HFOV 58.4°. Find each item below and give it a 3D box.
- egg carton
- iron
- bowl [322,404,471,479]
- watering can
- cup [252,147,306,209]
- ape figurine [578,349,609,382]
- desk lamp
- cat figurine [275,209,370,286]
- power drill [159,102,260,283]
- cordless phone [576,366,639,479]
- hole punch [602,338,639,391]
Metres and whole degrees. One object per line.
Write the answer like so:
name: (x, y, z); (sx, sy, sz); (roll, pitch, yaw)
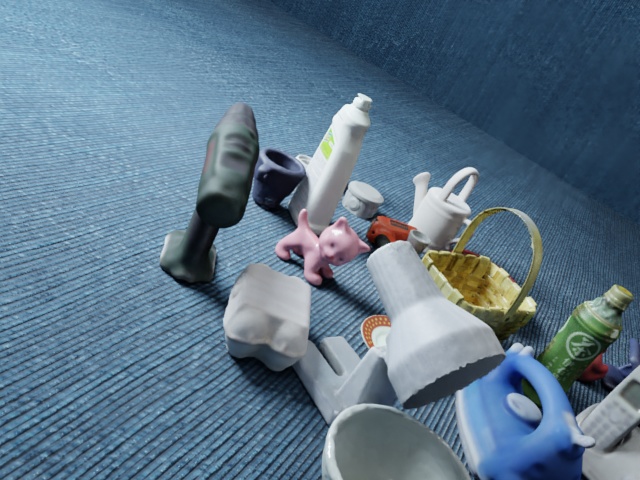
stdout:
egg carton: (-0.065, 0.092, 0.723); (0.107, 0.069, 0.150); (22, 27, -12)
iron: (0.258, 0.214, 0.739); (0.119, 0.141, 0.258); (21, 27, -15)
bowl: (0.067, 0.249, 0.564); (0.168, 0.074, 0.167); (23, 27, -12)
watering can: (0.256, -0.072, 1.190); (0.172, 0.194, 0.101); (35, 27, 14)
cup: (-0.088, -0.101, 1.016); (0.091, 0.095, 0.118); (35, 27, 12)
ape figurine: (0.489, 0.206, 1.036); (0.076, 0.092, 0.077); (10, 32, -33)
desk lamp: (0.078, 0.122, 0.646); (0.118, 0.213, 0.202); (2, 36, -42)
cat figurine: (0.008, 0.003, 0.899); (0.127, 0.117, 0.067); (37, 27, 18)
power drill: (-0.141, -0.058, 0.759); (0.076, 0.208, 0.229); (19, 28, -18)
cordless phone: (0.432, 0.265, 0.769); (0.094, 0.185, 0.147); (-3, 40, -47)
hole punch: (0.592, 0.250, 1.061); (0.101, 0.091, 0.109); (36, 27, 15)
